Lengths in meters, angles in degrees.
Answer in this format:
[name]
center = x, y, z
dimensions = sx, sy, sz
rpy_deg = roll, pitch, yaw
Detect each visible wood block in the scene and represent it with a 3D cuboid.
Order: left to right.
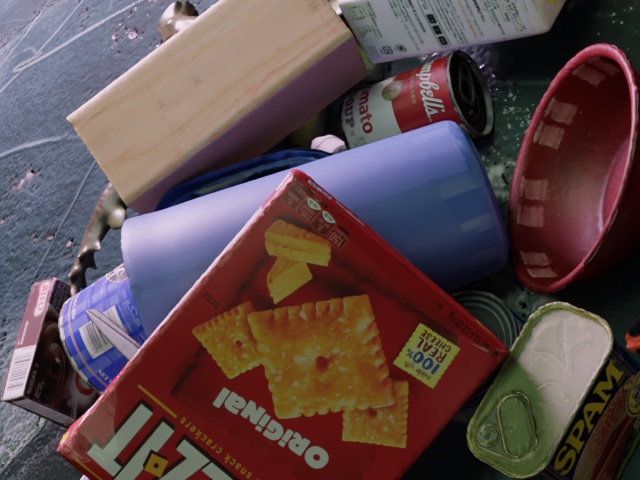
[wood block]
center = -0.075, -0.112, 0.821
dimensions = 0.206, 0.090, 0.090
rpy_deg = -37, 76, 2

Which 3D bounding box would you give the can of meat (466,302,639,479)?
[can of meat]
center = 0.144, 0.101, 0.619
dimensions = 0.058, 0.083, 0.102
rpy_deg = 23, 79, 47

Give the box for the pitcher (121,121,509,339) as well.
[pitcher]
center = -0.005, 0.001, 0.731
dimensions = 0.243, 0.145, 0.149
rpy_deg = -20, 90, 3

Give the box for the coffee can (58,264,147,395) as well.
[coffee can]
center = -0.127, 0.057, 0.872
dimensions = 0.140, 0.102, 0.103
rpy_deg = -32, 46, 21

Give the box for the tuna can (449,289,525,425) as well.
[tuna can]
center = 0.100, 0.078, 0.711
dimensions = 0.086, 0.033, 0.086
rpy_deg = -22, 50, 29

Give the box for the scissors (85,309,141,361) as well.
[scissors]
center = -0.094, 0.098, 0.785
dimensions = 0.096, 0.016, 0.202
rpy_deg = -32, 56, -7

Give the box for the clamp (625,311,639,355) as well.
[clamp]
center = 0.259, 0.041, 0.558
dimensions = 0.036, 0.164, 0.210
rpy_deg = -41, 8, -39

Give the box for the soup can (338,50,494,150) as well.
[soup can]
center = 0.074, -0.098, 0.829
dimensions = 0.102, 0.068, 0.068
rpy_deg = -17, 52, 33

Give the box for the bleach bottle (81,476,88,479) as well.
[bleach bottle]
center = -0.154, 0.199, 0.782
dimensions = 0.103, 0.068, 0.250
rpy_deg = -31, 21, 35

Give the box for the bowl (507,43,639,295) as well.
[bowl]
center = 0.178, -0.039, 0.675
dimensions = 0.162, 0.055, 0.162
rpy_deg = -167, 90, -77

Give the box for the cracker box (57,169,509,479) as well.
[cracker box]
center = -0.022, 0.089, 0.629
dimensions = 0.214, 0.164, 0.072
rpy_deg = -49, 3, 1

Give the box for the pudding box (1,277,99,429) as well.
[pudding box]
center = -0.221, 0.102, 0.934
dimensions = 0.039, 0.090, 0.113
rpy_deg = -12, 56, 38
